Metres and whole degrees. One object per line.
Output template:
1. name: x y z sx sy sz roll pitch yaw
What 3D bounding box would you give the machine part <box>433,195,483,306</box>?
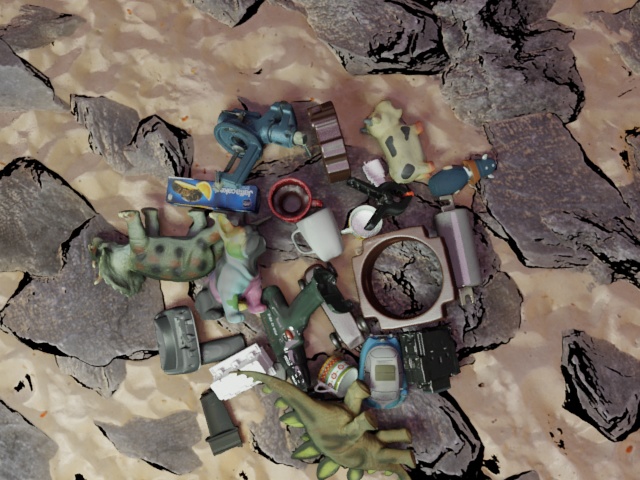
1. machine part: 0.302 0.020 1.170 0.079 0.079 0.243 -9 82 0

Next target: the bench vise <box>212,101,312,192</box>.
1. bench vise: -0.150 -0.197 1.171 0.224 0.128 0.240 22 66 11

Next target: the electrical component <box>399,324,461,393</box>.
1. electrical component: 0.233 0.250 1.127 0.115 0.058 0.134 -5 81 -34

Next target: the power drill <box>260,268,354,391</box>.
1. power drill: -0.027 0.172 1.119 0.207 0.086 0.232 -44 67 34

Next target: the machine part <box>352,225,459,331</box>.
1. machine part: 0.179 0.081 1.133 0.202 0.087 0.201 -15 80 20

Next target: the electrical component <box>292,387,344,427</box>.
1. electrical component: -0.006 0.352 1.147 0.119 0.047 0.074 -11 83 -1

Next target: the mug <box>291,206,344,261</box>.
1. mug: -0.002 -0.004 1.178 0.109 0.081 0.107 -29 90 8

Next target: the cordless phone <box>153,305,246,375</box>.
1. cordless phone: -0.259 0.207 1.164 0.184 0.089 0.146 -10 82 -12

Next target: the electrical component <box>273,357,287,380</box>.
1. electrical component: -0.104 0.286 1.169 0.063 0.021 0.094 -4 83 0

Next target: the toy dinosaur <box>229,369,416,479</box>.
1. toy dinosaur: 0.031 0.375 1.062 0.198 0.105 0.471 -38 106 18

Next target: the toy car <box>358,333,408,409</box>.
1. toy car: 0.135 0.279 1.128 0.109 0.103 0.161 2 85 0

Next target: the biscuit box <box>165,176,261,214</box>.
1. biscuit box: -0.236 -0.099 1.199 0.203 0.063 0.059 5 84 2

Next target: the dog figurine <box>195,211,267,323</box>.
1. dog figurine: -0.186 0.053 1.114 0.192 0.108 0.219 -2 95 39

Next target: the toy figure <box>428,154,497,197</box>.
1. toy figure: 0.319 -0.146 1.200 0.154 0.064 0.058 -23 45 -7

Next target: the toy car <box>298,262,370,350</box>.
1. toy car: 0.031 0.143 1.170 0.089 0.053 0.202 -33 79 2

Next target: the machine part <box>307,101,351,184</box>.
1. machine part: 0.022 -0.206 1.158 0.056 0.179 0.179 -16 83 2

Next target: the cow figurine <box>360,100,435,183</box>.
1. cow figurine: 0.169 -0.220 1.202 0.127 0.085 0.195 -16 84 -7

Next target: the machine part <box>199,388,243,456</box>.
1. machine part: -0.220 0.386 1.152 0.084 0.039 0.139 -19 85 4

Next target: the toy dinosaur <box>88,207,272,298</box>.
1. toy dinosaur: -0.311 0.027 1.164 0.405 0.131 0.192 2 100 -7
